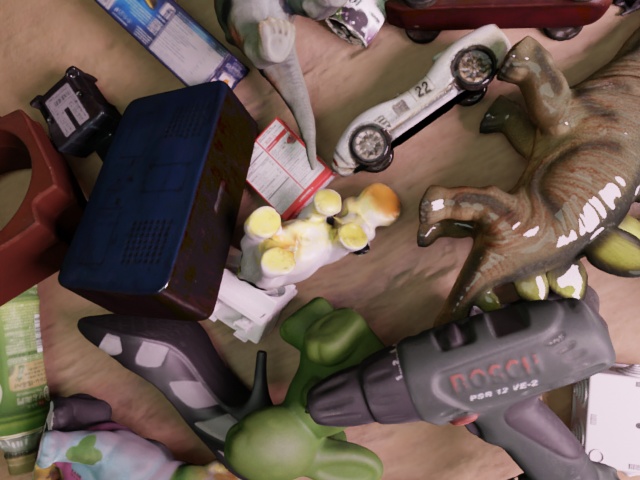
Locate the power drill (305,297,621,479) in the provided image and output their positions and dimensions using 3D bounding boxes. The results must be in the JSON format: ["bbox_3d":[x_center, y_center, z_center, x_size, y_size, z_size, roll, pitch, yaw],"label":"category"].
[{"bbox_3d":[0.131,0.153,0.433,0.232,0.086,0.207,-29,102,16],"label":"power drill"}]

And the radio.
[{"bbox_3d":[-0.151,-0.040,0.524,0.131,0.073,0.229,-3,60,23],"label":"radio"}]

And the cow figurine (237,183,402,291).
[{"bbox_3d":[0.001,0.000,0.531,0.167,0.098,0.068,-19,72,-26],"label":"cow figurine"}]

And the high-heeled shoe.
[{"bbox_3d":[-0.152,0.164,0.575,0.249,0.086,0.145,10,100,16],"label":"high-heeled shoe"}]

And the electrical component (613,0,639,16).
[{"bbox_3d":[0.279,-0.274,0.457,0.058,0.134,0.115,-24,85,11],"label":"electrical component"}]

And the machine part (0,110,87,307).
[{"bbox_3d":[-0.369,-0.030,0.585,0.201,0.087,0.201,-34,62,-7],"label":"machine part"}]

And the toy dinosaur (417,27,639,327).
[{"bbox_3d":[0.235,-0.081,0.470,0.199,0.105,0.471,32,87,15],"label":"toy dinosaur"}]

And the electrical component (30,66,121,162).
[{"bbox_3d":[-0.270,-0.130,0.623,0.075,0.047,0.119,-33,80,10],"label":"electrical component"}]

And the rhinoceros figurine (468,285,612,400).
[{"bbox_3d":[0.170,0.097,0.501,0.190,0.073,0.112,-27,84,10],"label":"rhinoceros figurine"}]

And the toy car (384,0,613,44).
[{"bbox_3d":[0.163,-0.225,0.505,0.202,0.089,0.053,5,90,14],"label":"toy car"}]

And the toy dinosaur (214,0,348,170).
[{"bbox_3d":[-0.060,-0.281,0.541,0.131,0.192,0.404,-3,104,-25],"label":"toy dinosaur"}]

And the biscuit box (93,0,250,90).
[{"bbox_3d":[-0.174,-0.236,0.596,0.203,0.063,0.059,44,99,11],"label":"biscuit box"}]

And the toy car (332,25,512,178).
[{"bbox_3d":[0.094,-0.129,0.525,0.202,0.073,0.056,-35,85,9],"label":"toy car"}]

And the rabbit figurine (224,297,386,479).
[{"bbox_3d":[-0.009,0.161,0.513,0.170,0.121,0.159,-42,114,-15],"label":"rabbit figurine"}]

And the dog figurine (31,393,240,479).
[{"bbox_3d":[-0.188,0.248,0.570,0.219,0.192,0.108,18,90,-21],"label":"dog figurine"}]
